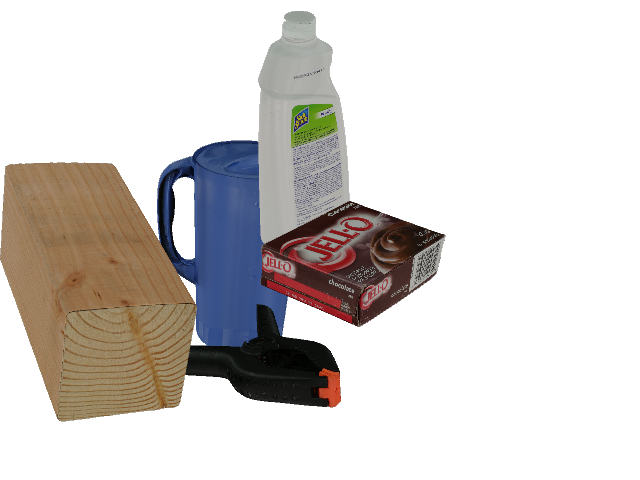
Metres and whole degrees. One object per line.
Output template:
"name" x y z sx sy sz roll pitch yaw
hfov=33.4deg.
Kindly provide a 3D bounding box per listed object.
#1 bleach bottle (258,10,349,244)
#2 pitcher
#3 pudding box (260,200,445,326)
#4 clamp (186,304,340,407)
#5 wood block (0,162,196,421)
"bleach bottle" -0.014 -0.107 1.060 0.102 0.251 0.068 -26 43 -33
"pitcher" -0.102 0.009 1.277 0.149 0.243 0.144 21 27 31
"pudding box" 0.024 0.014 0.783 0.090 0.039 0.113 22 29 30
"clamp" -0.050 0.103 0.962 0.210 0.036 0.164 11 22 41
"wood block" -0.171 0.029 0.788 0.090 0.091 0.206 -3 32 -27
